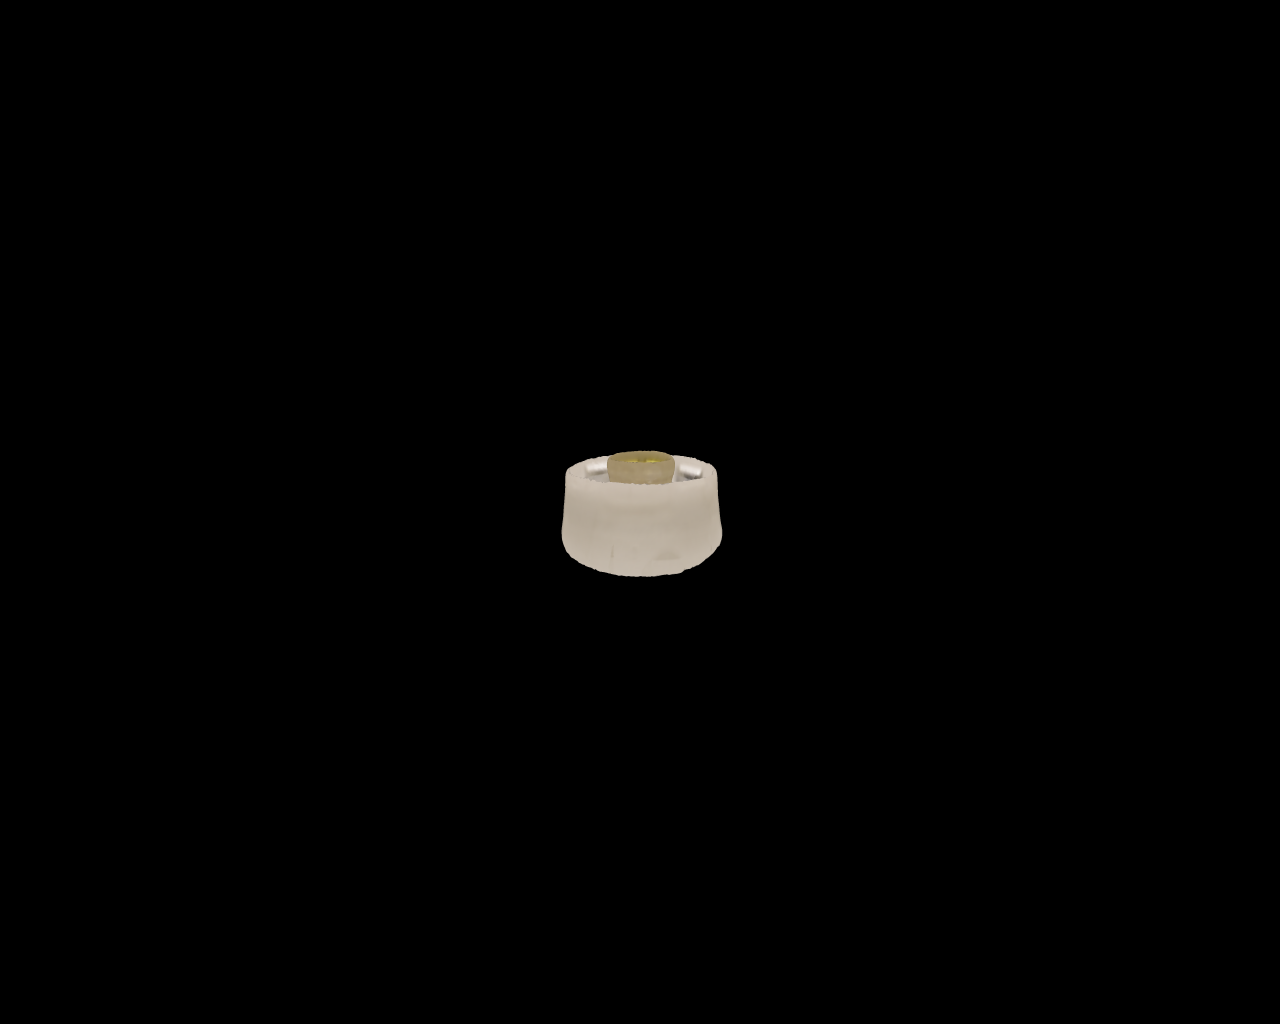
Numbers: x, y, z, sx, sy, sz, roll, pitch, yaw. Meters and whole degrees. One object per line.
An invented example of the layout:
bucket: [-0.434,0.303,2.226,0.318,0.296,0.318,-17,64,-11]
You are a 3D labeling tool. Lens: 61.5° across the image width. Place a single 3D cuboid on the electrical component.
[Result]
electrical component: [0.001,-0.003,0.650,0.099,0.064,0.099,0,14,0]
